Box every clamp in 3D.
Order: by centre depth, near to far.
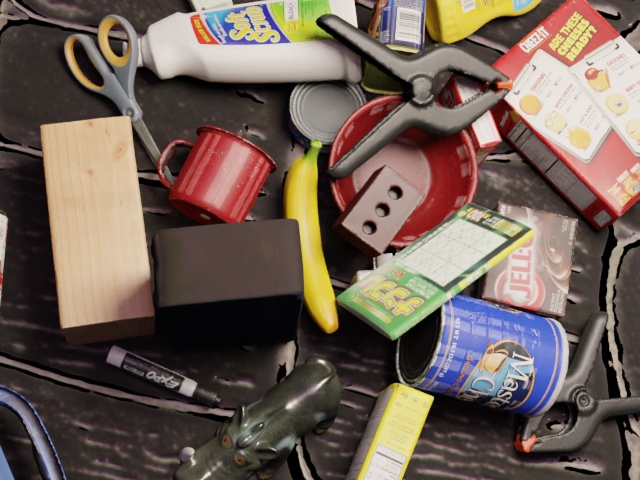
[{"bbox_3d":[0.094,-0.142,1.091,0.209,0.036,0.164,2,95,-14],"label":"clamp"},{"bbox_3d":[0.267,0.156,1.111,0.171,0.039,0.120,-26,78,-14],"label":"clamp"}]

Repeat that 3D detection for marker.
[{"bbox_3d":[-0.155,0.138,1.068,0.121,0.020,0.020,24,72,0],"label":"marker"}]

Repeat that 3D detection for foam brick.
[{"bbox_3d":[0.057,-0.028,1.071,0.053,0.051,0.078,37,82,-6],"label":"foam brick"}]

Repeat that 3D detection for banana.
[{"bbox_3d":[-0.012,0.000,1.103,0.037,0.070,0.198,-5,84,-15],"label":"banana"}]

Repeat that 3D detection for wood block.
[{"bbox_3d":[-0.221,-0.008,1.065,0.090,0.091,0.206,-7,75,-10],"label":"wood block"}]

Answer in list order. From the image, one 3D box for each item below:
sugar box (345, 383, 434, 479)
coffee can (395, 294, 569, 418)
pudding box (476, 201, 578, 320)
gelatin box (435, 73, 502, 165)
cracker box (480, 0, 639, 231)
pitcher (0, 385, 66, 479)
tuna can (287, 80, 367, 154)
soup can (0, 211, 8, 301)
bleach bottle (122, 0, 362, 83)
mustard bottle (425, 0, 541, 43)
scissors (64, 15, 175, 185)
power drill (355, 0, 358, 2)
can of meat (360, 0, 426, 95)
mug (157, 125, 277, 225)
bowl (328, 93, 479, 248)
[{"bbox_3d":[0.052,0.230,1.032,0.048,0.093,0.176,22,73,-1],"label":"sugar box"},{"bbox_3d":[0.160,0.112,1.061,0.140,0.103,0.103,16,72,-16],"label":"coffee can"},{"bbox_3d":[0.221,0.024,1.143,0.090,0.039,0.113,13,72,-3],"label":"pudding box"},{"bbox_3d":[0.158,-0.130,1.161,0.030,0.073,0.089,-17,77,-15],"label":"gelatin box"},{"bbox_3d":[0.297,-0.141,1.186,0.164,0.072,0.214,-41,82,-17],"label":"cracker box"},{"bbox_3d":[-0.348,0.188,0.976,0.145,0.149,0.243,-31,74,24],"label":"pitcher"},{"bbox_3d":[0.007,-0.138,1.163,0.086,0.034,0.086,2,74,-7],"label":"tuna can"},{"bbox_3d":[-0.346,0.022,1.051,0.068,0.068,0.102,3,73,-7],"label":"soup can"},{"bbox_3d":[-0.085,-0.206,1.141,0.251,0.068,0.102,-6,55,2],"label":"bleach bottle"},{"bbox_3d":[0.205,-0.299,1.215,0.191,0.058,0.096,-24,114,-14],"label":"mustard bottle"},{"bbox_3d":[-0.192,-0.153,1.126,0.202,0.016,0.096,47,115,8],"label":"scissors"},{"bbox_3d":[0.071,-0.370,1.230,0.187,0.057,0.184,-15,80,-9],"label":"power drill"},{"bbox_3d":[0.081,-0.218,1.163,0.057,0.102,0.084,8,71,-7],"label":"can of meat"},{"bbox_3d":[-0.114,-0.064,1.100,0.117,0.093,0.081,23,76,11],"label":"mug"},{"bbox_3d":[0.083,-0.071,1.133,0.162,0.055,0.162,1,87,-10],"label":"bowl"}]
